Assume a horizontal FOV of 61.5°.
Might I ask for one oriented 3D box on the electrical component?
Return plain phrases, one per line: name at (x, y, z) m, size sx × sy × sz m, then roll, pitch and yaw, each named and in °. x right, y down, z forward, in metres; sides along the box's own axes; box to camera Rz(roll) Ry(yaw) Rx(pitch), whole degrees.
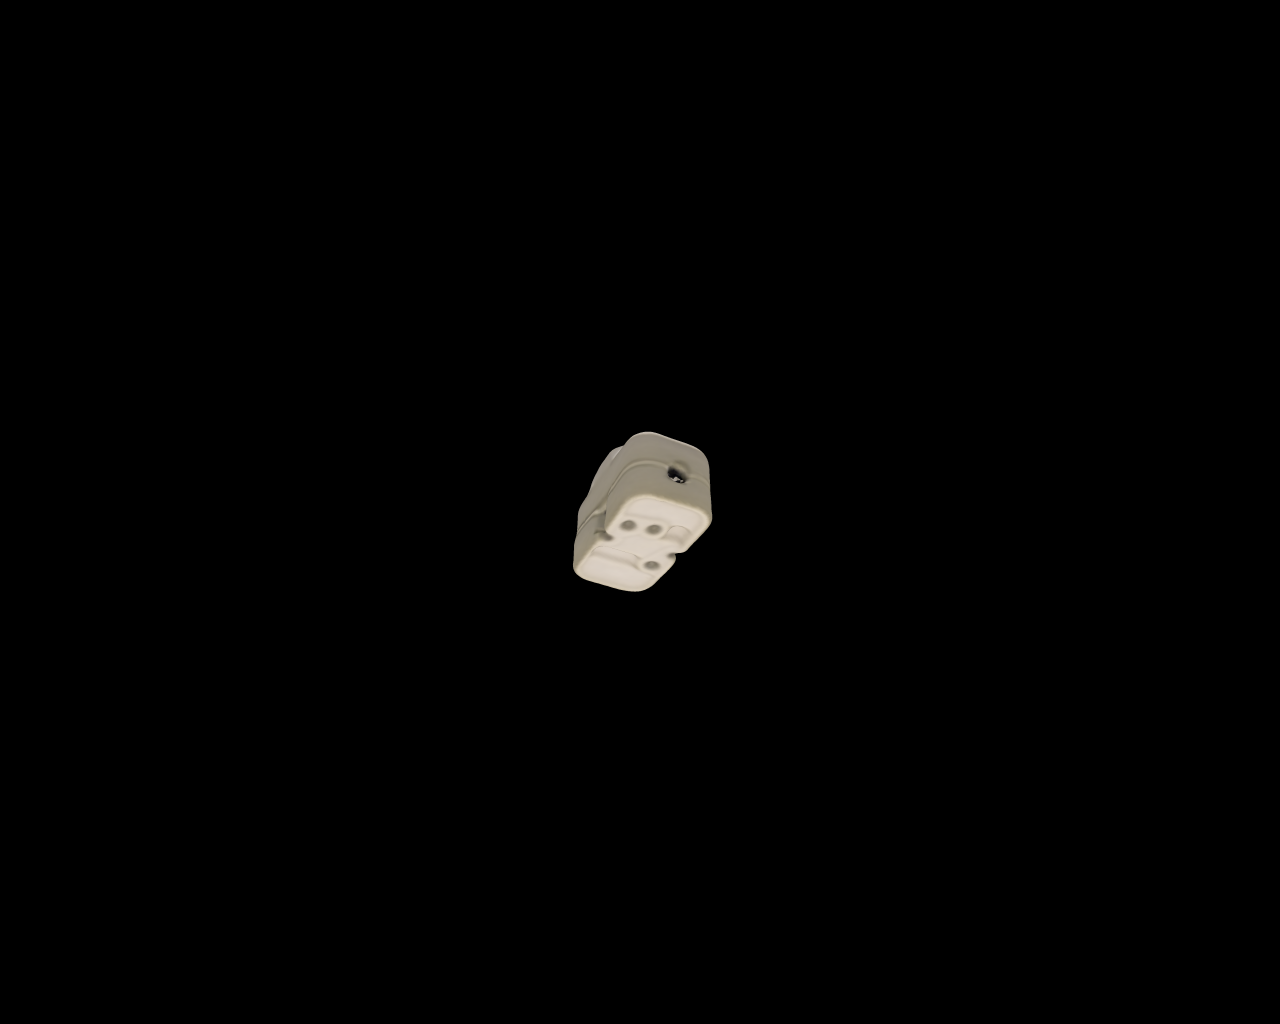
electrical component at (0.001, -0.003, 0.650) m, size 0.054 × 0.059 × 0.095 m, roll 17°, pitch -41°, yaw -21°
